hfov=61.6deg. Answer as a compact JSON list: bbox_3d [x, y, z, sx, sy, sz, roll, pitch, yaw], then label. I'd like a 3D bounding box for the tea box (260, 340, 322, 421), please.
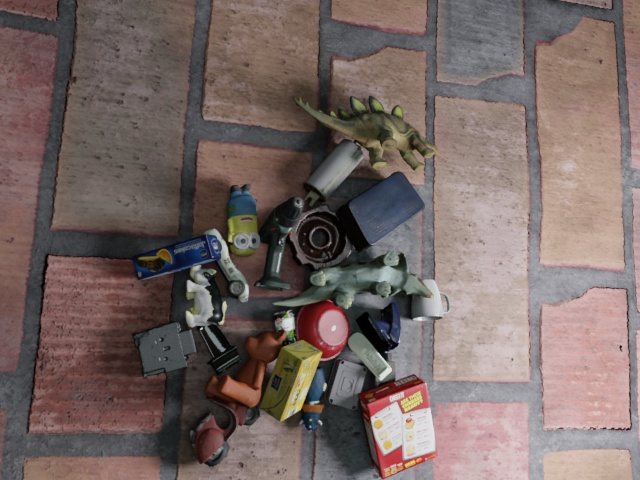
[{"bbox_3d":[-0.069,0.333,1.285,0.068,0.098,0.169,25,102,26],"label":"tea box"}]

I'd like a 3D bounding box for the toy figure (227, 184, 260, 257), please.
[{"bbox_3d":[-0.193,-0.047,1.353,0.082,0.089,0.180,-8,76,-2],"label":"toy figure"}]

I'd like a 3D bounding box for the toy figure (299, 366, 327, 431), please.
[{"bbox_3d":[-0.017,0.396,1.347,0.057,0.064,0.154,7,84,-51],"label":"toy figure"}]

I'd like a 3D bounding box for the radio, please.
[{"bbox_3d":[0.160,-0.079,1.420,0.229,0.073,0.131,-33,91,-33],"label":"radio"}]

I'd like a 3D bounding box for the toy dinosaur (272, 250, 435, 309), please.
[{"bbox_3d":[0.083,0.108,1.364,0.405,0.192,0.131,-7,82,-1],"label":"toy dinosaur"}]

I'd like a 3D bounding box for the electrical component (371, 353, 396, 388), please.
[{"bbox_3d":[0.166,0.345,1.403,0.078,0.045,0.102,-2,82,-23],"label":"electrical component"}]

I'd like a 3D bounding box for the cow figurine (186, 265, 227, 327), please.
[{"bbox_3d":[-0.275,0.126,1.298,0.098,0.068,0.167,0,66,-8],"label":"cow figurine"}]

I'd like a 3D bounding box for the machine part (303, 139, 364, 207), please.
[{"bbox_3d":[0.037,-0.185,1.429,0.079,0.079,0.243,40,76,-6],"label":"machine part"}]

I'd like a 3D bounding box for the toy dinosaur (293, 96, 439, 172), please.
[{"bbox_3d":[0.146,-0.284,1.414,0.471,0.105,0.199,6,48,-37],"label":"toy dinosaur"}]

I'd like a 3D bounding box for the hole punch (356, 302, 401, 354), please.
[{"bbox_3d":[0.165,0.227,1.382,0.092,0.142,0.116,-25,77,-20],"label":"hole punch"}]

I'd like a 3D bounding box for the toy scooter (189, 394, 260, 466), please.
[{"bbox_3d":[-0.246,0.432,1.277,0.135,0.075,0.184,45,71,-5],"label":"toy scooter"}]

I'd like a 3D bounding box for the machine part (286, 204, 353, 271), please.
[{"bbox_3d":[-0.003,-0.004,1.406,0.179,0.056,0.179,2,82,-15],"label":"machine part"}]

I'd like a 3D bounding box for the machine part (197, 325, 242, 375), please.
[{"bbox_3d":[-0.254,0.256,1.318,0.084,0.039,0.138,-27,91,-11],"label":"machine part"}]

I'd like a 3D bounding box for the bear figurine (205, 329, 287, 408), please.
[{"bbox_3d":[-0.167,0.288,1.272,0.132,0.120,0.196,30,66,-23],"label":"bear figurine"}]

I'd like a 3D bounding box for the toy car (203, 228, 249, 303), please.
[{"bbox_3d":[-0.231,0.065,1.329,0.056,0.073,0.201,-30,90,-15],"label":"toy car"}]

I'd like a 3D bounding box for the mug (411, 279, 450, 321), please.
[{"bbox_3d":[0.297,0.159,1.447,0.110,0.080,0.107,-1,74,-9],"label":"mug"}]

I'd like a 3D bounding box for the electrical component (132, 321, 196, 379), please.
[{"bbox_3d":[-0.367,0.256,1.280,0.134,0.058,0.115,-15,89,-15],"label":"electrical component"}]

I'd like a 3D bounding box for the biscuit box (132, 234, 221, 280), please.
[{"bbox_3d":[-0.338,0.040,1.272,0.203,0.059,0.062,-16,86,11],"label":"biscuit box"}]

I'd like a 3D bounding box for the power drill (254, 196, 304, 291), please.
[{"bbox_3d":[-0.100,0.015,1.283,0.086,0.232,0.207,6,78,-21],"label":"power drill"}]
